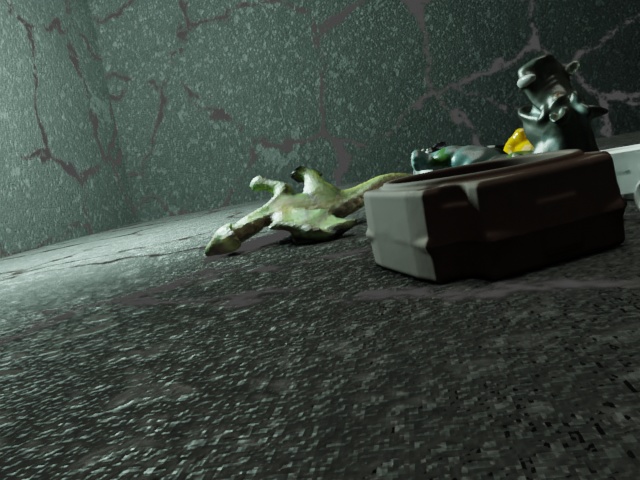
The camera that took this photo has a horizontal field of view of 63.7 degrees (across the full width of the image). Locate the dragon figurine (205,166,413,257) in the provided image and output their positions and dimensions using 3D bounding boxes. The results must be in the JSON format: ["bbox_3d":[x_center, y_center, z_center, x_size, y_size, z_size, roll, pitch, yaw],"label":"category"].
[{"bbox_3d":[0.003,-0.045,0.887,0.410,0.120,0.247,-13,24,-2],"label":"dragon figurine"}]

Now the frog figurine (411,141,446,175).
[{"bbox_3d":[0.271,-0.121,1.050,0.138,0.120,0.162,-5,37,-47],"label":"frog figurine"}]
